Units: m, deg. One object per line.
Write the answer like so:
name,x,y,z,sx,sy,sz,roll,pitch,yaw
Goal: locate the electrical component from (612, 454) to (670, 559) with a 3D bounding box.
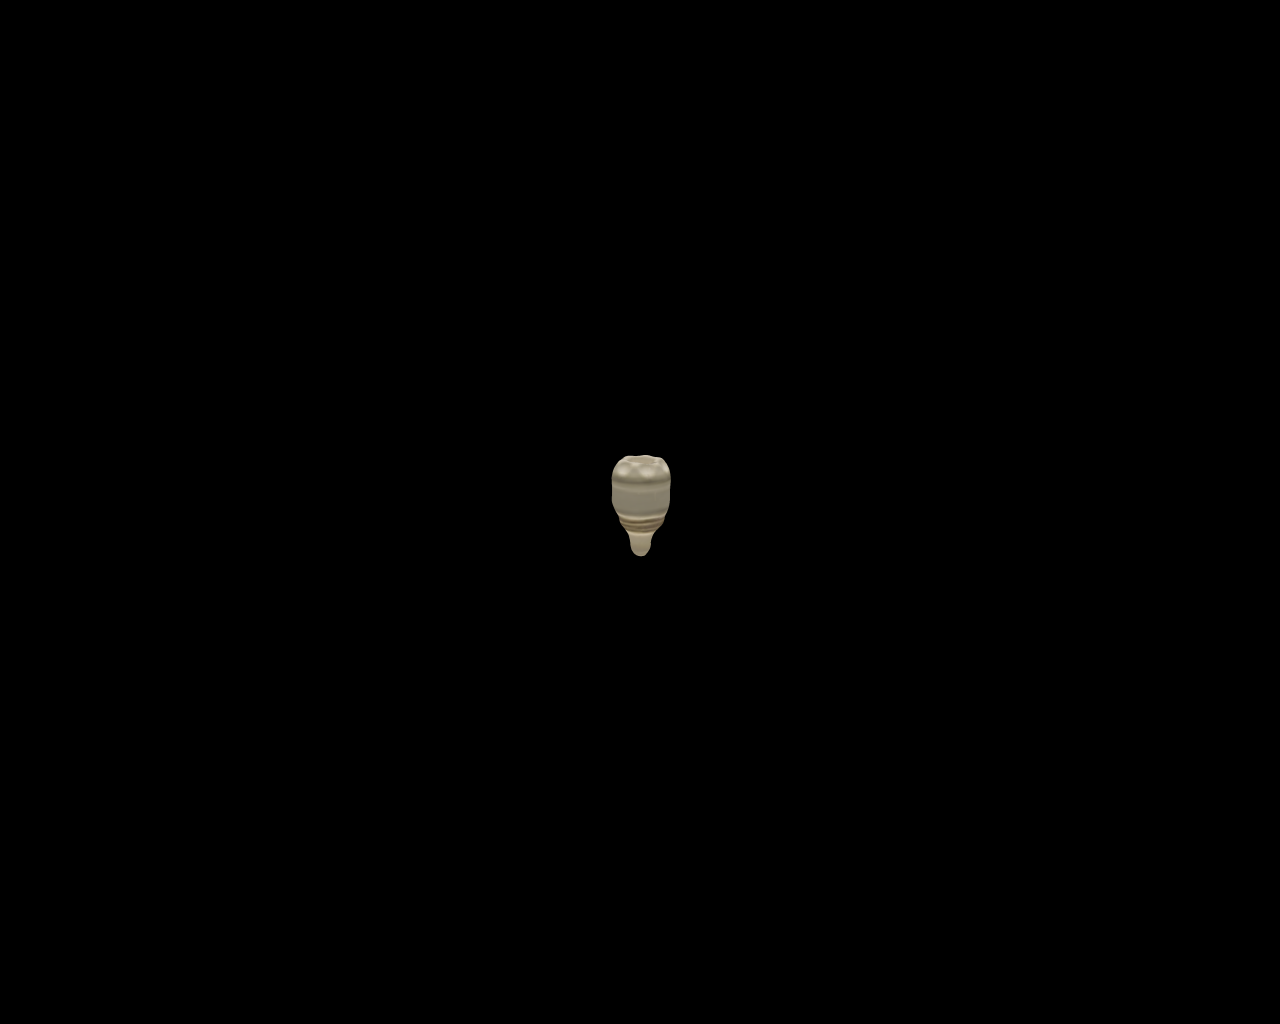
electrical component,0.001,-0.003,0.650,0.035,0.061,0.035,0,14,0
